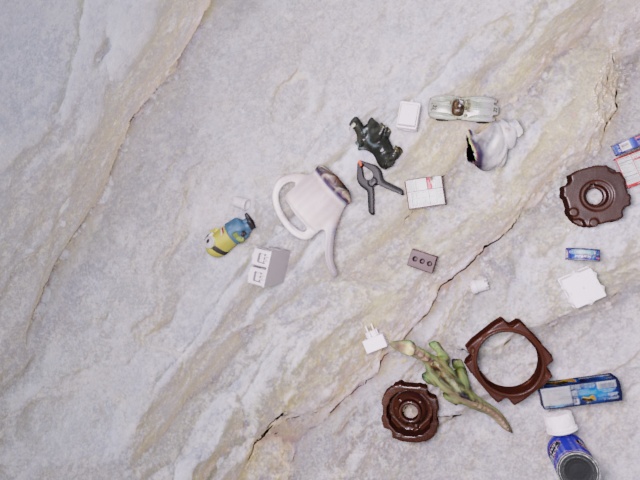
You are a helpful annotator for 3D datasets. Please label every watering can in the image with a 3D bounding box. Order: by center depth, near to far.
[{"bbox_3d":[0.005,-0.079,1.570,0.223,0.104,0.350,-41,79,9],"label":"watering can"}]

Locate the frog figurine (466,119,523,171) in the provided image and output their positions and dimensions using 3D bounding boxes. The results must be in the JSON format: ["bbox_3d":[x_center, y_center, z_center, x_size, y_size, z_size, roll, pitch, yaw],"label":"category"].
[{"bbox_3d":[0.502,-0.269,1.455,0.159,0.125,0.135,-15,118,5],"label":"frog figurine"}]

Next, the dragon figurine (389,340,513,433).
[{"bbox_3d":[0.364,0.396,1.391,0.413,0.241,0.122,37,93,15],"label":"dragon figurine"}]
